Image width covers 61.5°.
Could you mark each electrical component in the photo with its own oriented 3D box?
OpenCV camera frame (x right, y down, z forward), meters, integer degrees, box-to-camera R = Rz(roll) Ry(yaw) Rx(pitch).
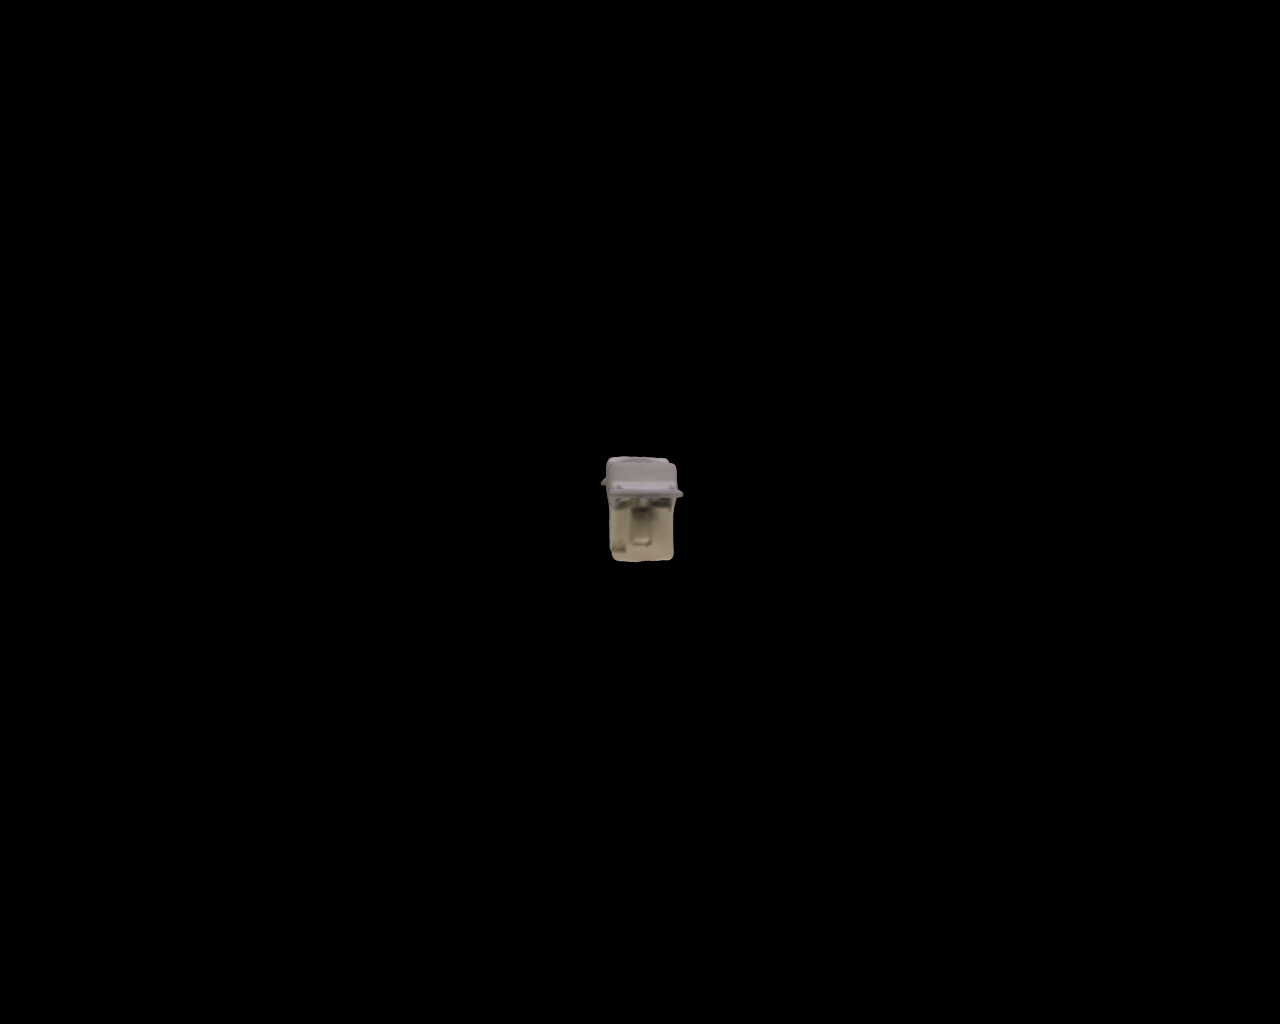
[{"bbox_3d":[0.001,-0.003,0.650,0.042,0.063,0.081,0,7,-4],"label":"electrical component"}]
